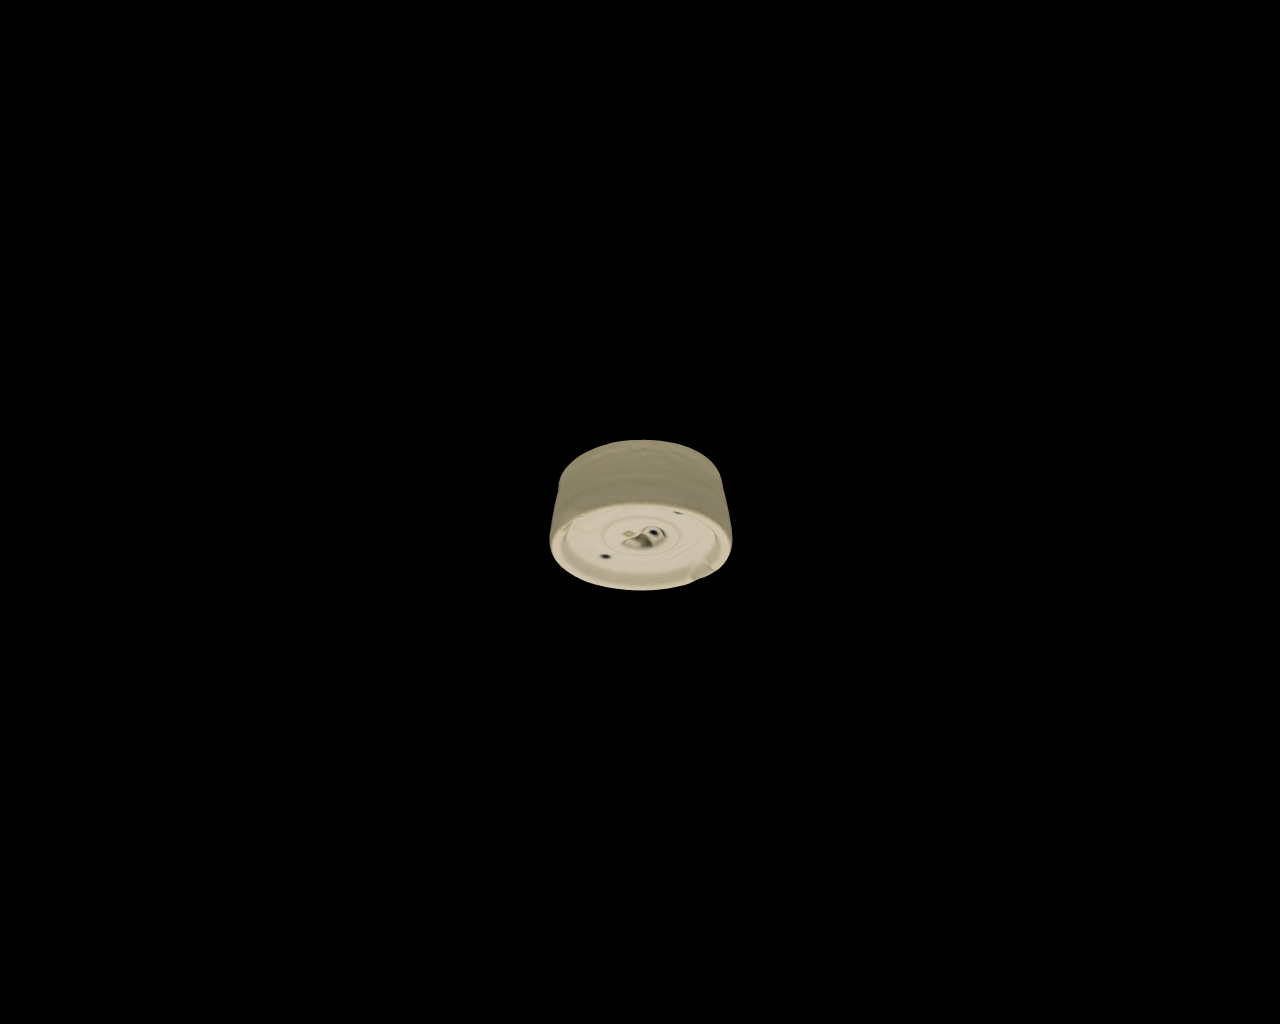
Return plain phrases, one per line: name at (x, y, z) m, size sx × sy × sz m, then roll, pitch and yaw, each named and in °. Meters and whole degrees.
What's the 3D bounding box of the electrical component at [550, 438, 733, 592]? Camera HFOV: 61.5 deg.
electrical component at (0.001, -0.003, 0.650) m, size 0.108 × 0.060 × 0.108 m, roll 0°, pitch -31°, yaw 0°
